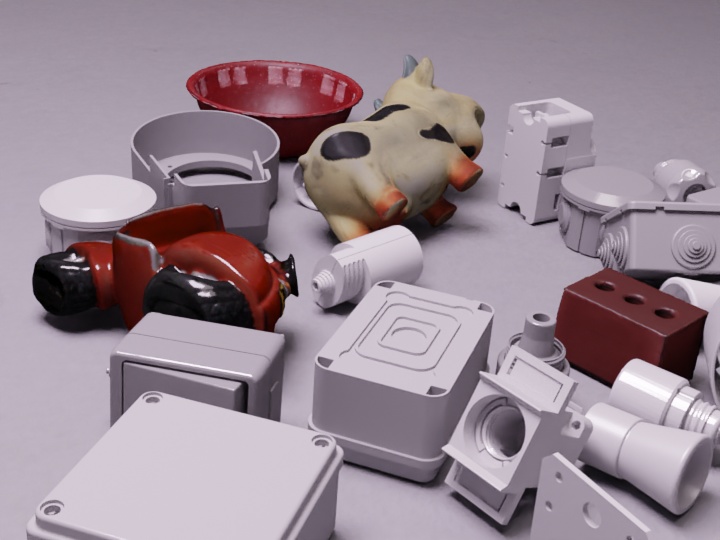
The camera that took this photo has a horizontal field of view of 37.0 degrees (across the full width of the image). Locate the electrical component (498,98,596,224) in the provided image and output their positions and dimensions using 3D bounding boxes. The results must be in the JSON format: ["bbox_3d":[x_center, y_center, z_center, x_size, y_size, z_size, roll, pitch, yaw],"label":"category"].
[{"bbox_3d":[0.155,-0.091,0.884,0.056,0.089,0.050,-12,31,-28],"label":"electrical component"}]

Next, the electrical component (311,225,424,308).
[{"bbox_3d":[0.000,0.000,0.738,0.081,0.043,0.043,-20,36,-38],"label":"electrical component"}]

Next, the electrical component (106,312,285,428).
[{"bbox_3d":[-0.094,0.066,0.573,0.096,0.061,0.061,9,22,9],"label":"electrical component"}]

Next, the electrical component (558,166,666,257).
[{"bbox_3d":[0.196,-0.047,0.847,0.080,0.051,0.080,3,27,-2],"label":"electrical component"}]

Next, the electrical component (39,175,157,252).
[{"bbox_3d":[-0.186,-0.033,0.767,0.080,0.051,0.080,3,27,-2],"label":"electrical component"}]

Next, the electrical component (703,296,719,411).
[{"bbox_3d":[0.250,0.049,0.625,0.099,0.099,0.064,6,21,4],"label":"electrical component"}]

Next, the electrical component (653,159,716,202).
[{"bbox_3d":[0.272,-0.074,0.920,0.043,0.043,0.062,-2,26,-12],"label":"electrical component"}]

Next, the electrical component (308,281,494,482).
[{"bbox_3d":[0.025,0.060,0.610,0.078,0.057,0.113,13,29,17],"label":"electrical component"}]

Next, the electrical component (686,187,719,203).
[{"bbox_3d":[0.309,-0.028,0.829,0.100,0.048,0.100,-15,33,-32],"label":"electrical component"}]

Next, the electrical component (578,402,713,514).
[{"bbox_3d":[0.149,0.097,0.576,0.065,0.044,0.044,21,31,38],"label":"electrical component"}]

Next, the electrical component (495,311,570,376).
[{"bbox_3d":[0.101,0.054,0.627,0.048,0.062,0.048,3,27,-2],"label":"electrical component"}]

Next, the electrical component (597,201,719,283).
[{"bbox_3d":[0.223,-0.018,0.759,0.100,0.048,0.099,2,-5,0],"label":"electrical component"}]

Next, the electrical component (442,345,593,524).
[{"bbox_3d":[0.084,0.085,0.555,0.042,0.081,0.064,32,10,40],"label":"electrical component"}]

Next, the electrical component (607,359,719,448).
[{"bbox_3d":[0.178,0.080,0.611,0.078,0.040,0.040,24,33,32],"label":"electrical component"}]

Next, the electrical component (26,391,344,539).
[{"bbox_3d":[-0.076,0.115,0.492,0.109,0.056,0.108,12,28,15],"label":"electrical component"}]

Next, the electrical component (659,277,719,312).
[{"bbox_3d":[0.239,0.026,0.726,0.065,0.044,0.044,-2,28,-21],"label":"electrical component"}]

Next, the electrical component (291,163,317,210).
[{"bbox_3d":[-0.017,-0.083,0.896,0.043,0.043,0.081,18,30,25],"label":"electrical component"}]
